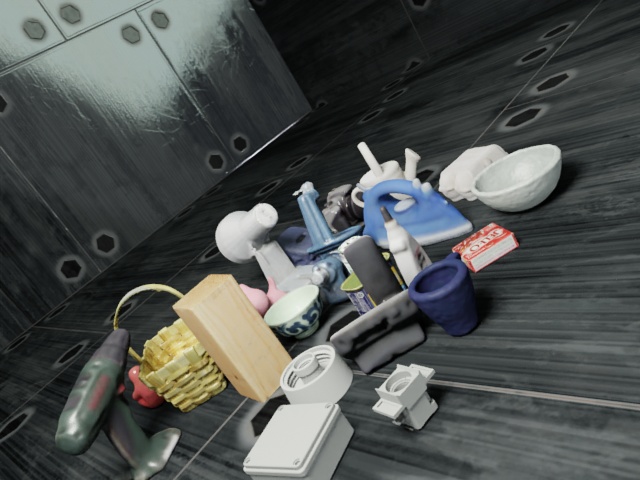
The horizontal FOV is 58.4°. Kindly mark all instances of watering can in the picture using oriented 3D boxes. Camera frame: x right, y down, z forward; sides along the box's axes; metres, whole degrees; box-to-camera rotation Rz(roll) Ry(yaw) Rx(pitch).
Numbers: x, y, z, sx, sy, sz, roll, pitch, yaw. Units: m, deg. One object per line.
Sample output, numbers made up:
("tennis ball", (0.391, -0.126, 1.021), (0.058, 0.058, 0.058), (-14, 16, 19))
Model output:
("watering can", (0.150, -0.146, 1.321), (0.173, 0.194, 0.100), (-36, 19, -10))

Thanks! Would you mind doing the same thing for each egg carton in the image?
("egg carton", (0.330, -0.144, 1.226), (0.150, 0.069, 0.107), (-41, 20, -24))

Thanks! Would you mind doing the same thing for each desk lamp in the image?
("desk lamp", (-0.118, 0.018, 1.302), (0.202, 0.214, 0.118), (-10, 29, 49))

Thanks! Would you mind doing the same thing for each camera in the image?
("camera", (0.079, -0.083, 1.424), (0.136, 0.101, 0.143), (-14, 26, 43))

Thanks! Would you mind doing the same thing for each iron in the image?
("iron", (0.180, -0.070, 1.162), (0.119, 0.142, 0.257), (-43, 21, -30))

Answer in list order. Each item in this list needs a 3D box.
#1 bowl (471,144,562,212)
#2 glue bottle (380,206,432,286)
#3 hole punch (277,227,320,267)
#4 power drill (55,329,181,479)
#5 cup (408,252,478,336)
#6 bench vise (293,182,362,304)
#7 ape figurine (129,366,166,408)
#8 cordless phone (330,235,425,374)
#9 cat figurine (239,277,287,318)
("bowl", (0.367, -0.101, 1.045), (0.167, 0.075, 0.167), (-29, 19, 11))
("glue bottle", (0.142, 0.016, 0.951), (0.037, 0.173, 0.078), (-22, 21, 27))
("hole punch", (-0.041, 0.012, 1.390), (0.100, 0.091, 0.109), (-19, 23, 35))
("power drill", (-0.332, 0.289, 0.963), (0.075, 0.209, 0.230), (-25, 20, 22))
("cup", (0.192, 0.081, 0.830), (0.091, 0.095, 0.118), (-14, 26, 43))
("bench vise", (0.021, -0.002, 1.119), (0.121, 0.220, 0.207), (-29, 19, 10))
("ape figurine", (-0.353, 0.294, 1.170), (0.078, 0.092, 0.076), (-34, 19, -5))
("cordless phone", (0.064, 0.092, 0.865), (0.147, 0.185, 0.094), (-33, 19, -2))
("cat figurine", (-0.117, 0.128, 1.173), (0.067, 0.118, 0.128), (-17, 24, 38))
